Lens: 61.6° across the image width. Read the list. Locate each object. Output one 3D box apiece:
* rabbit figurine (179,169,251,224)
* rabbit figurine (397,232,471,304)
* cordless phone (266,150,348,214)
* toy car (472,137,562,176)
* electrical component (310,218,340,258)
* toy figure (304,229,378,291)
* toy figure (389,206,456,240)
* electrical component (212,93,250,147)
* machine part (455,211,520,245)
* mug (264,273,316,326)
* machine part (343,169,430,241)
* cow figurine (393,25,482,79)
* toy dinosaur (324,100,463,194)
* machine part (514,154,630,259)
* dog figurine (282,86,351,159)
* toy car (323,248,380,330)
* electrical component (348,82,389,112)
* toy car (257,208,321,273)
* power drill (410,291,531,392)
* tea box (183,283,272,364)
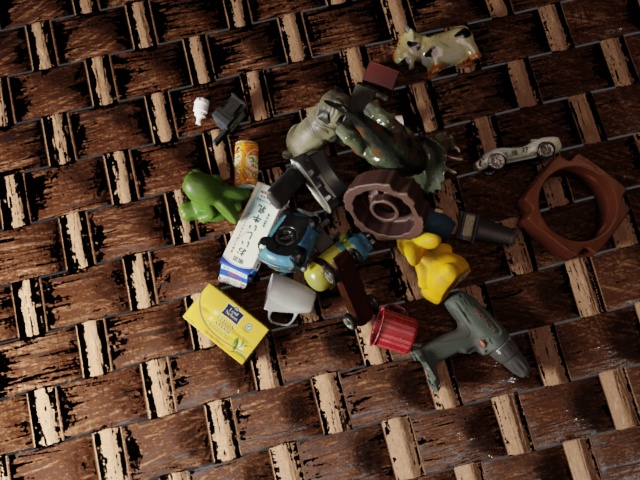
[{"bbox_3d":[-0.242,-0.090,1.176,0.159,0.170,0.121,21,83,4],"label":"rabbit figurine"},{"bbox_3d":[0.230,0.041,1.176,0.122,0.162,0.173,-44,65,6],"label":"rabbit figurine"},{"bbox_3d":[-0.032,-0.099,1.161,0.146,0.089,0.184,55,43,-16],"label":"cordless phone"},{"bbox_3d":[0.450,-0.193,1.235,0.202,0.073,0.056,-12,85,-2],"label":"toy car"},{"bbox_3d":[-0.003,-0.004,1.235,0.094,0.021,0.063,-40,83,-4],"label":"electrical component"},{"bbox_3d":[0.044,0.040,1.194,0.180,0.089,0.082,-35,74,-3],"label":"toy figure"},{"bbox_3d":[0.230,-0.051,1.224,0.155,0.057,0.064,26,76,9],"label":"toy figure"},{"bbox_3d":[-0.220,-0.277,1.256,0.048,0.075,0.119,40,86,5],"label":"electrical component"},{"bbox_3d":[0.382,-0.021,1.228,0.139,0.039,0.084,11,73,4],"label":"machine part"},{"bbox_3d":[-0.066,0.136,1.186,0.107,0.081,0.109,12,77,-7],"label":"mug"},{"bbox_3d":[0.139,-0.072,1.120,0.179,0.179,0.056,24,55,4],"label":"machine part"},{"bbox_3d":[0.268,-0.454,1.274,0.195,0.085,0.127,-16,87,1],"label":"cow figurine"},{"bbox_3d":[0.163,-0.189,1.130,0.192,0.404,0.131,42,114,25],"label":"toy dinosaur"},{"bbox_3d":[0.562,-0.073,1.210,0.201,0.087,0.201,38,83,8],"label":"machine part"},{"bbox_3d":[-0.013,-0.248,1.190,0.172,0.190,0.121,-44,83,-4],"label":"dog figurine"},{"bbox_3d":[0.066,0.104,1.154,0.089,0.053,0.201,-37,125,-20],"label":"toy car"},{"bbox_3d":[0.100,-0.324,1.264,0.102,0.045,0.078,28,123,1],"label":"electrical component"},{"bbox_3d":[-0.061,0.012,1.179,0.109,0.102,0.161,17,58,19],"label":"toy car"},{"bbox_3d":[0.315,0.243,1.165,0.207,0.086,0.232,-33,81,-1],"label":"power drill"},{"bbox_3d":[-0.202,0.184,1.185,0.170,0.068,0.098,35,84,6],"label":"tea box"}]
